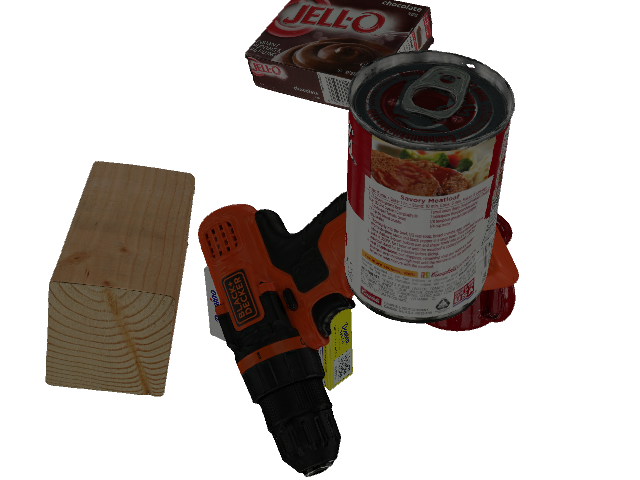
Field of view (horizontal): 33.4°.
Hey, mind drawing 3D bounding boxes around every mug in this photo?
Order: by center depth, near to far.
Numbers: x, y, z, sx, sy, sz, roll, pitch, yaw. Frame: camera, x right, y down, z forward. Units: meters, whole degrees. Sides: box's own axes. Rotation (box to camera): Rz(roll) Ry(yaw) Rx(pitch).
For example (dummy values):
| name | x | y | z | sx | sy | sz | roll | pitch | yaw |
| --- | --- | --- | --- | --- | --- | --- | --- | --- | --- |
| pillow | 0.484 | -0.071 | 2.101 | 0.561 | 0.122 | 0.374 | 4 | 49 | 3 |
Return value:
| name | x | y | z | sx | sy | sz | roll | pitch | yaw |
| --- | --- | --- | --- | --- | --- | --- | --- | --- | --- |
| mug | 0.127 | 0.030 | 0.931 | 0.093 | 0.081 | 0.117 | -23 | 36 | -28 |

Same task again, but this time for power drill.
| name | x | y | z | sx | sy | sz | roll | pitch | yaw |
| --- | --- | --- | --- | --- | --- | --- | --- | --- | --- |
| power drill | 0.023 | 0.033 | 0.667 | 0.188 | 0.184 | 0.057 | -28 | -16 | 17 |

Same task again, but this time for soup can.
| name | x | y | z | sx | sy | sz | roll | pitch | yaw |
| --- | --- | --- | --- | --- | --- | --- | --- | --- | --- |
| soup can | 0.045 | -0.022 | 0.466 | 0.068 | 0.102 | 0.068 | 0 | 42 | 0 |

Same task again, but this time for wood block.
| name | x | y | z | sx | sy | sz | roll | pitch | yaw |
| --- | --- | --- | --- | --- | --- | --- | --- | --- | --- |
| wood block | -0.155 | 0.023 | 0.854 | 0.090 | 0.091 | 0.206 | 7 | 28 | -6 |

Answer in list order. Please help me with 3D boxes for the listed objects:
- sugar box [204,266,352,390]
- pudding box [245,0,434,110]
| name | x | y | z | sx | sy | sz | roll | pitch | yaw |
| --- | --- | --- | --- | --- | --- | --- | --- | --- | --- |
| sugar box | -0.046 | 0.086 | 1.154 | 0.176 | 0.093 | 0.048 | 23 | 38 | 35 |
| pudding box | 0.015 | -0.144 | 0.794 | 0.114 | 0.090 | 0.039 | 19 | -32 | 26 |
